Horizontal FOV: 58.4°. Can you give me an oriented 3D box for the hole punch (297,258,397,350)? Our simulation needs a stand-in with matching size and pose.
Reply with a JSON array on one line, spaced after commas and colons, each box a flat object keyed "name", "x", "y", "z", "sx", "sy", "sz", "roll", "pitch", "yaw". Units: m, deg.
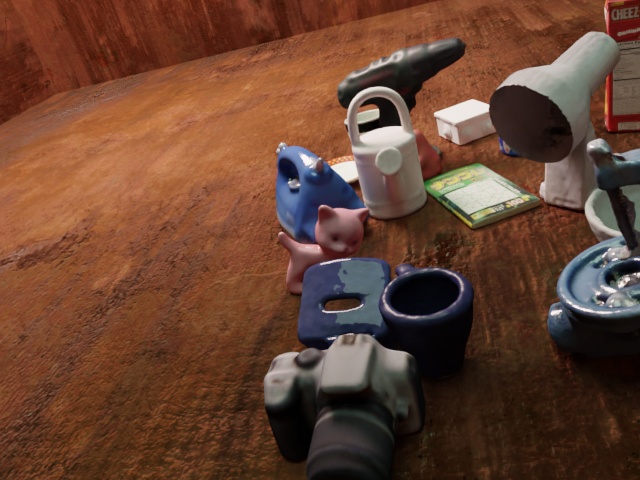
[{"name": "hole punch", "x": 0.032, "y": 0.080, "z": 0.631, "sx": 0.108, "sy": 0.091, "sz": 0.101, "roll": -7, "pitch": 30, "yaw": 17}]

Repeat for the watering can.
[{"name": "watering can", "x": 0.102, "y": -0.136, "z": 0.874, "sx": 0.101, "sy": 0.194, "sz": 0.172, "roll": -23, "pitch": 29, "yaw": -13}]

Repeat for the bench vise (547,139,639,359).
[{"name": "bench vise", "x": 0.300, "y": 0.009, "z": 0.484, "sx": 0.207, "sy": 0.220, "sz": 0.121, "roll": -10, "pitch": 29, "yaw": 12}]

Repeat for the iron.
[{"name": "iron", "x": -0.028, "y": -0.092, "z": 0.919, "sx": 0.119, "sy": 0.142, "sz": 0.257, "roll": -25, "pitch": 29, "yaw": -16}]

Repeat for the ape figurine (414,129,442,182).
[{"name": "ape figurine", "x": 0.163, "y": -0.142, "z": 0.962, "sx": 0.076, "sy": 0.092, "sz": 0.078, "roll": -2, "pitch": 31, "yaw": 24}]

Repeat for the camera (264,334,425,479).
[{"name": "camera", "x": 0.013, "y": 0.155, "z": 0.496, "sx": 0.143, "sy": 0.101, "sz": 0.137, "roll": -7, "pitch": 29, "yaw": 16}]

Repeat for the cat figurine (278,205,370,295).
[{"name": "cat figurine", "x": 0.007, "y": 0.003, "z": 0.755, "sx": 0.127, "sy": 0.118, "sz": 0.067, "roll": -9, "pitch": 29, "yaw": 14}]

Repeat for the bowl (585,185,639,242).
[{"name": "bowl", "x": 0.382, "y": -0.010, "z": 0.629, "sx": 0.167, "sy": 0.075, "sz": 0.167, "roll": -12, "pitch": 28, "yaw": 7}]

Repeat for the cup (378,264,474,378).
[{"name": "cup", "x": 0.108, "y": 0.083, "z": 0.582, "sx": 0.092, "sy": 0.095, "sz": 0.117, "roll": -19, "pitch": 28, "yaw": -6}]

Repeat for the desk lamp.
[{"name": "desk lamp", "x": 0.332, "y": -0.149, "z": 0.758, "sx": 0.204, "sy": 0.214, "sz": 0.117, "roll": -31, "pitch": 31, "yaw": -25}]

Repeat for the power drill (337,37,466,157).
[{"name": "power drill", "x": 0.152, "y": -0.233, "z": 1.008, "sx": 0.229, "sy": 0.209, "sz": 0.076, "roll": -4, "pitch": 31, "yaw": 21}]
